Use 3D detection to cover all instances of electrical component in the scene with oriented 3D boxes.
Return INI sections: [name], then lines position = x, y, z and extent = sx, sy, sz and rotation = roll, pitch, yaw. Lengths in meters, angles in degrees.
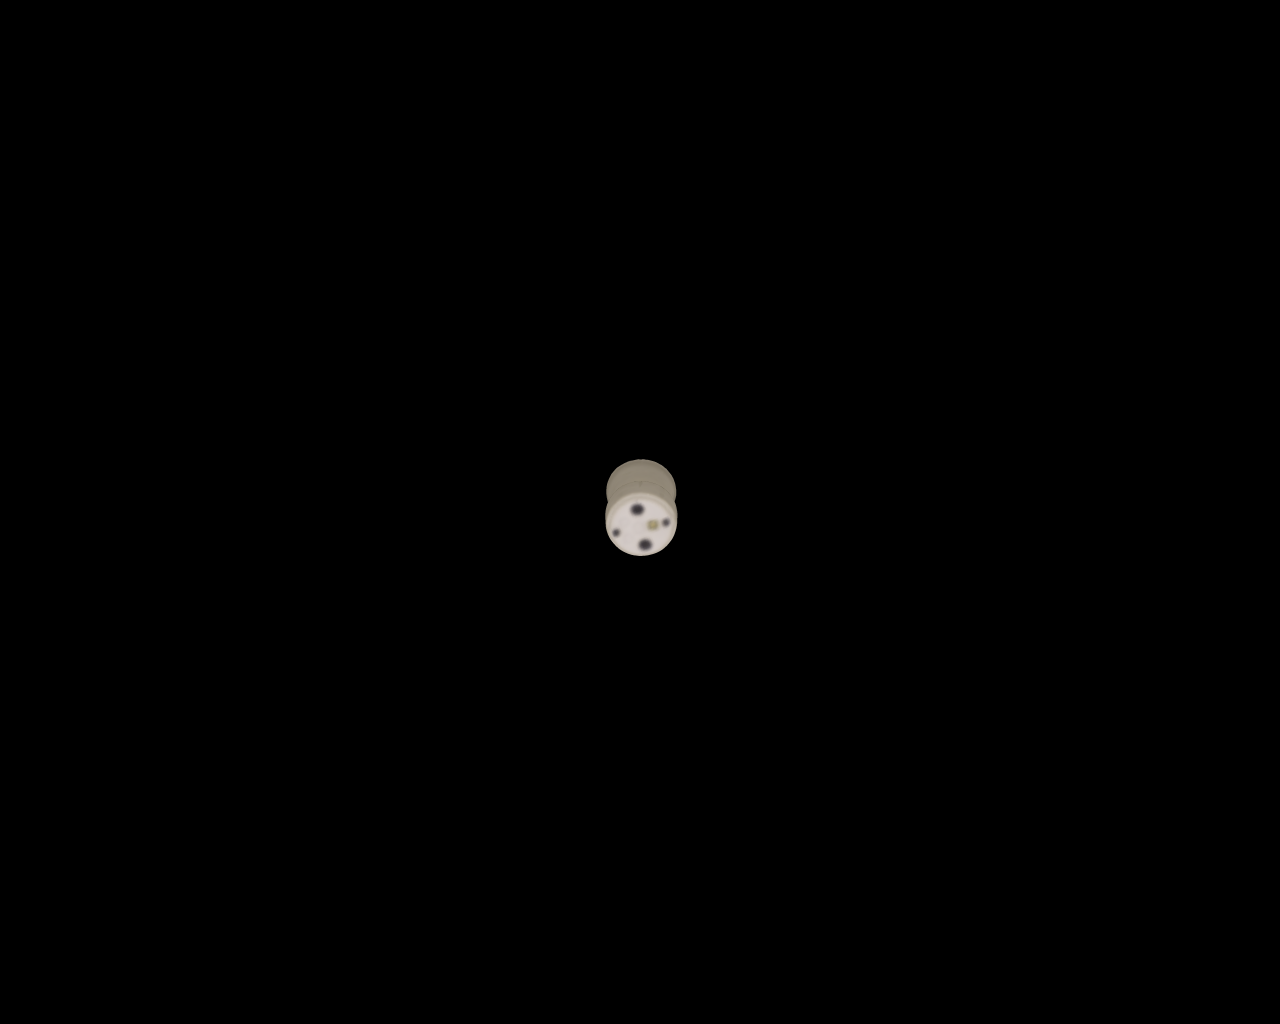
[electrical component]
position = 0.001, -0.003, 0.650
extent = 0.045, 0.044, 0.055
rotation = 0, 24, 0
